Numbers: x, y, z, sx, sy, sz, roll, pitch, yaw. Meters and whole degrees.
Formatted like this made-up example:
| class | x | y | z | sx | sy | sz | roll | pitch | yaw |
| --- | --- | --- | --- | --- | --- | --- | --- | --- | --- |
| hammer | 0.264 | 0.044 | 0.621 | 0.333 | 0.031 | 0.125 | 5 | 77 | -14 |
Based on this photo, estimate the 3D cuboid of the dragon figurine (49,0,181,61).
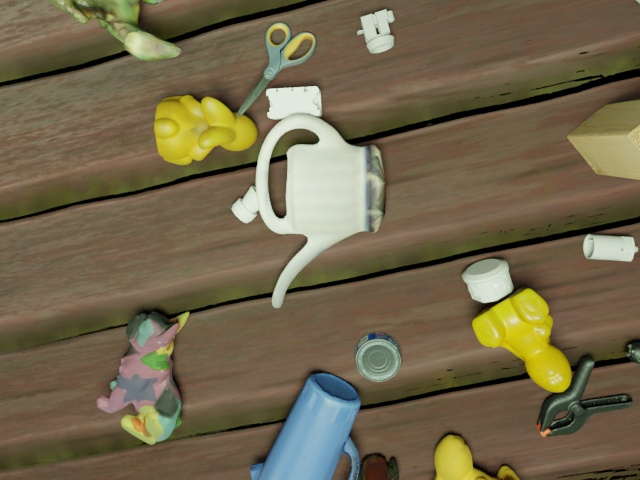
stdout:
| class | x | y | z | sx | sy | sz | roll | pitch | yaw |
| --- | --- | --- | --- | --- | --- | --- | --- | --- | --- |
| dragon figurine | -0.383 | -0.411 | 0.812 | 0.409 | 0.246 | 0.121 | 38 | 105 | -4 |

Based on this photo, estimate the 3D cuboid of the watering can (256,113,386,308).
| class | x | y | z | sx | sy | sz | roll | pitch | yaw |
| --- | --- | --- | --- | --- | --- | --- | --- | --- | --- |
| watering can | 0.003 | -0.045 | 0.901 | 0.224 | 0.105 | 0.343 | 0 | 105 | 3 |
